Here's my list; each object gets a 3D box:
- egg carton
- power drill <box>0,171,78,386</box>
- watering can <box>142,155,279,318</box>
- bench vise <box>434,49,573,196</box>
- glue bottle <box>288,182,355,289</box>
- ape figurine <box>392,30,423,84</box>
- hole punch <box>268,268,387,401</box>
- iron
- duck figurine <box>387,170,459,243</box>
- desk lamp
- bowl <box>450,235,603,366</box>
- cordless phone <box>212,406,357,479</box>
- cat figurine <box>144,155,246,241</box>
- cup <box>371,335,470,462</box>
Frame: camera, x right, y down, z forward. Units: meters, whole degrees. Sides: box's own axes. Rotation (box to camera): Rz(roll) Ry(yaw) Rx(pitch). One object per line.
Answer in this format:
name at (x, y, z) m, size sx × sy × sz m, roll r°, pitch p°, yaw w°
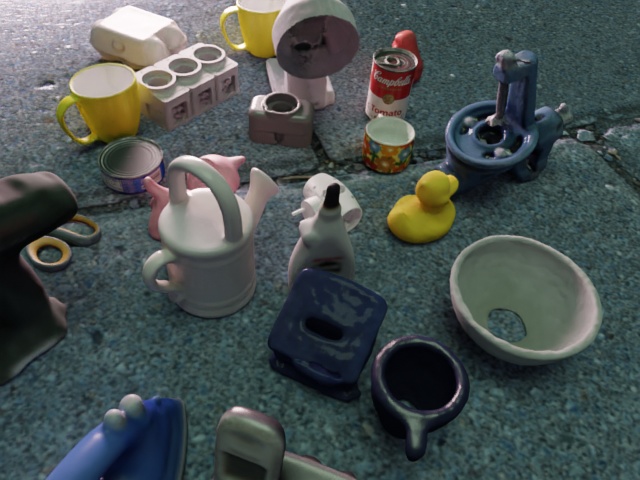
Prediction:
egg carton at (-0.305, -0.333, 0.960) m, size 0.150 × 0.069 × 0.107 m, roll 22°, pitch 50°, yaw 13°
power drill at (-0.322, 0.044, 0.534) m, size 0.075 × 0.208 × 0.230 m, roll 29°, pitch 52°, yaw 19°
watering can at (-0.117, -0.015, 0.617) m, size 0.100 × 0.194 × 0.173 m, roll 17°, pitch 49°, yaw 9°
bench vise at (0.258, -0.173, 0.778) m, size 0.208 × 0.220 × 0.121 m, roll -35°, pitch 60°, yaw -30°
glue bottle at (0.006, 0.002, 0.629) m, size 0.078 × 0.173 × 0.037 m, roll -10°, pitch 50°, yaw -14°
ape figurine at (0.141, -0.314, 0.975) m, size 0.076 × 0.092 × 0.078 m, roll 22°, pitch 50°, yaw 14°
hole punch at (0.008, 0.098, 0.600) m, size 0.108 × 0.091 × 0.101 m, roll 21°, pitch 50°, yaw 12°
iron at (-0.185, 0.208, 0.450) m, size 0.118 × 0.141 × 0.258 m, roll 19°, pitch 50°, yaw 11°
duck figurine at (0.139, -0.050, 0.747) m, size 0.105 × 0.086 × 0.077 m, roll -25°, pitch 56°, yaw -25°
desk lamp at (-0.024, -0.300, 0.865) m, size 0.118 × 0.213 × 0.203 m, roll -7°, pitch 50°, yaw -12°
bowl at (0.222, 0.079, 0.650) m, size 0.167 × 0.075 × 0.167 m, roll 3°, pitch 49°, yaw -3°
cordless phone at (-0.020, 0.201, 0.444) m, size 0.147 × 0.185 × 0.094 m, roll 15°, pitch 49°, yaw 7°
cat figurine at (-0.153, -0.063, 0.707) m, size 0.128 × 0.118 × 0.067 m, roll -6°, pitch 50°, yaw -11°
cup at (0.088, 0.164, 0.548) m, size 0.091 × 0.095 × 0.118 m, roll 9°, pitch 49°, yaw 2°
